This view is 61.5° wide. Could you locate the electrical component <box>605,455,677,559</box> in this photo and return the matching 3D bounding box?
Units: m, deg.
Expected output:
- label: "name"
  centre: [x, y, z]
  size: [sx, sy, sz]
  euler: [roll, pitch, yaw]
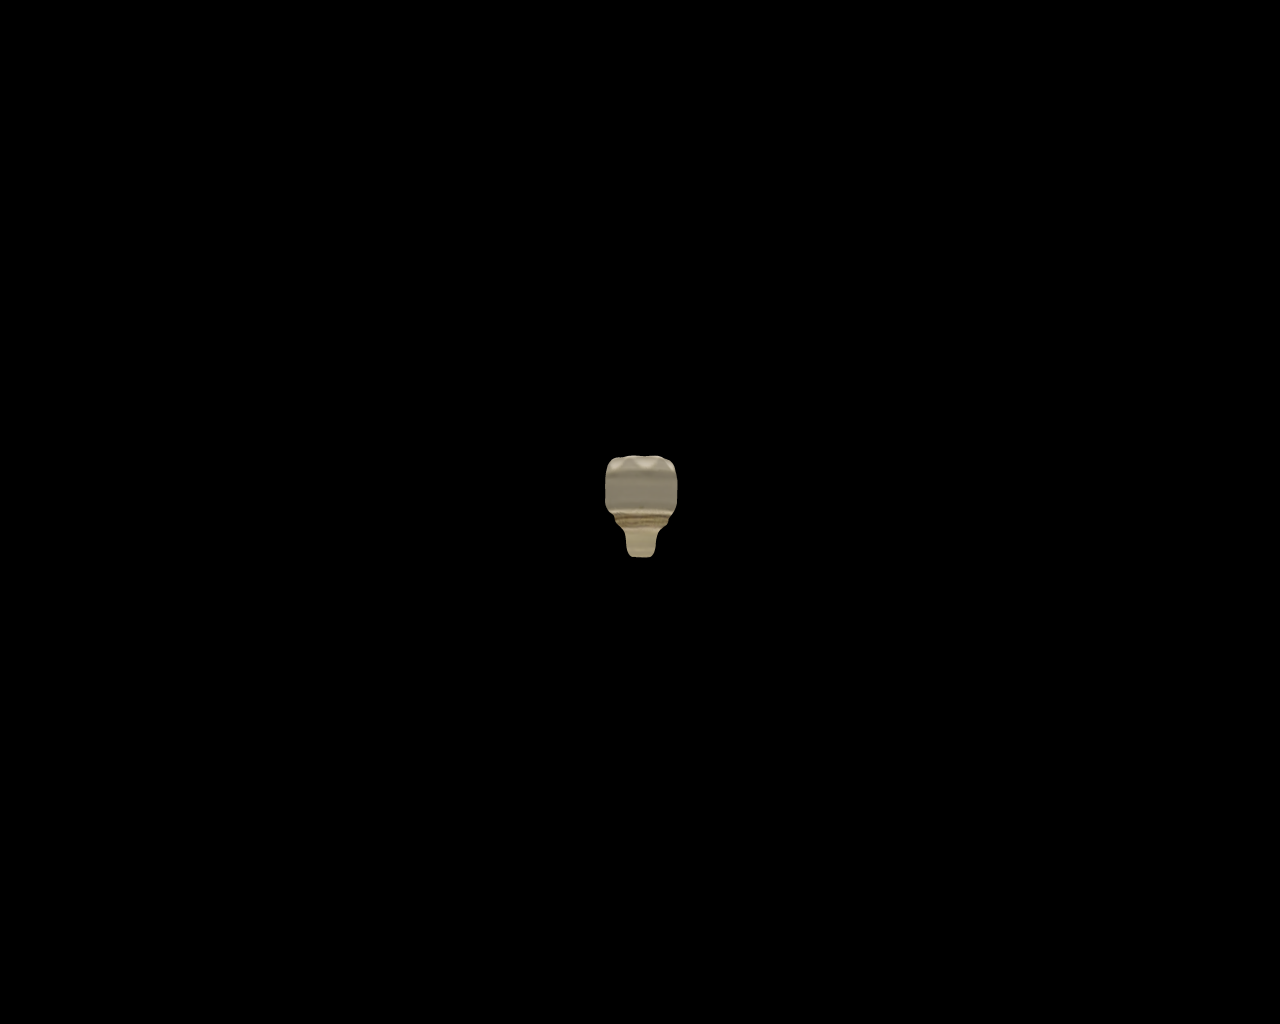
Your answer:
- label: "electrical component"
  centre: [0.001, -0.003, 0.650]
  size: [0.043, 0.062, 0.043]
  euler: [0, -4, 0]
